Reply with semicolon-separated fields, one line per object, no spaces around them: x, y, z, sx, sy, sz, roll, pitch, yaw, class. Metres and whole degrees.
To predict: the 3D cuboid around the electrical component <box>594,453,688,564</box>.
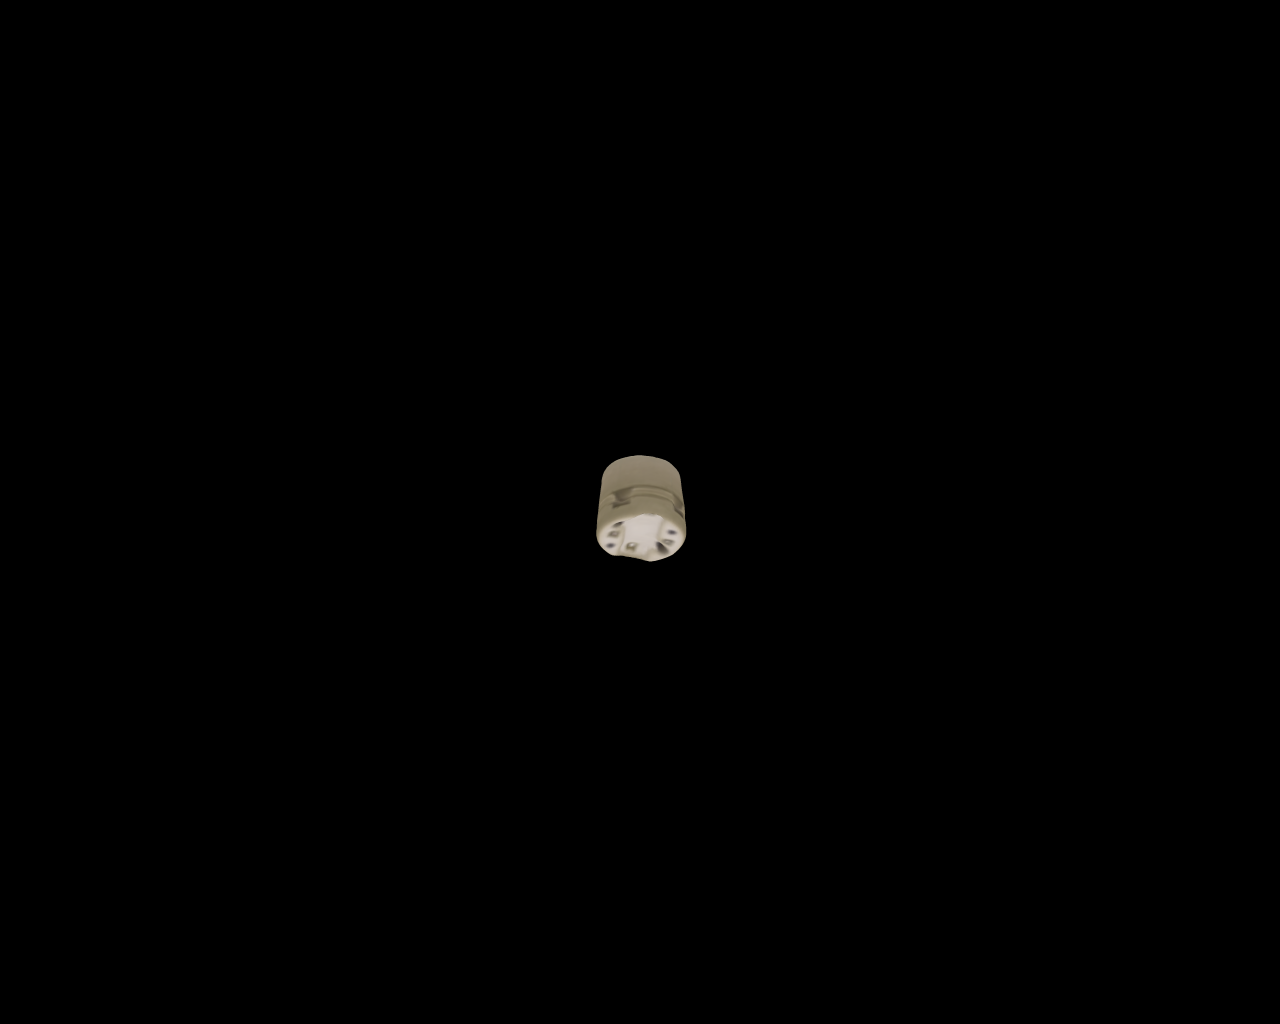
0.001;-0.003;0.650;0.055;0.047;0.055;0;-34;0;electrical component
